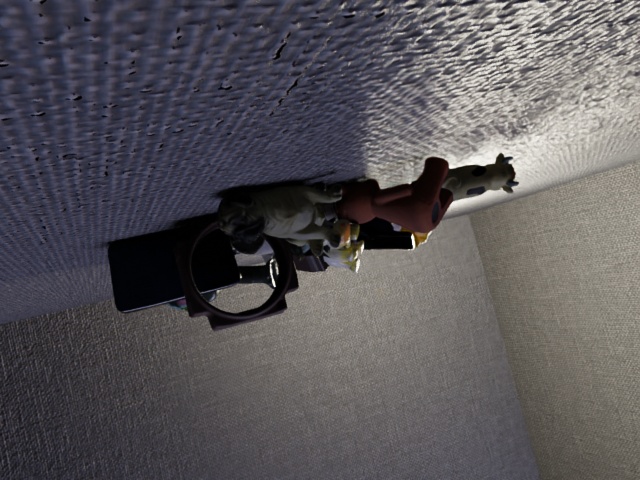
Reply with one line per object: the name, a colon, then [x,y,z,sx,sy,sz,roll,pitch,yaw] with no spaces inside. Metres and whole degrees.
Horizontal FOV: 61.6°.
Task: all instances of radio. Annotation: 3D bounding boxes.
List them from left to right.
radio: [-0.277,0.049,1.016,0.230,0.131,0.073,-13,177,-19]

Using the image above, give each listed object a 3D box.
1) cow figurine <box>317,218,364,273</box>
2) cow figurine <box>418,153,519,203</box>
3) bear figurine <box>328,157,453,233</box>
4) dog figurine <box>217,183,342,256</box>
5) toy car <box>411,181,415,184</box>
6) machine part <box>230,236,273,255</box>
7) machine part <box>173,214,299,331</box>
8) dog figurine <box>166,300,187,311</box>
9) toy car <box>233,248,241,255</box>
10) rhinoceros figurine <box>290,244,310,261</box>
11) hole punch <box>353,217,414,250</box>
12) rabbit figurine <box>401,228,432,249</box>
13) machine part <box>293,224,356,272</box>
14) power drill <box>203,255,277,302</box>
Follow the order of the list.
cow figurine: [0.024,0.002,0.978,0.098,0.068,0.167,9,161,15]
cow figurine: [0.316,-0.124,1.107,0.195,0.085,0.127,-11,-179,-22]
bear figurine: [0.124,-0.077,0.964,0.196,0.120,0.132,13,-123,32]
dog figurine: [-0.078,-0.040,0.857,0.190,0.121,0.172,2,167,-20]
toy car: [0.236,-0.106,1.263,0.089,0.053,0.202,-11,173,16]
machine part: [-0.134,-0.005,1.152,0.079,0.079,0.243,-15,177,5]
machine part: [-0.149,0.050,0.967,0.201,0.201,0.087,-13,174,-17]
dog figurine: [-0.344,0.102,1.303,0.108,0.191,0.219,-7,-169,-9]
toy car: [-0.224,0.014,1.222,0.073,0.056,0.202,-15,180,-13]
rhinoceros figurine: [-0.051,-0.019,1.070,0.073,0.112,0.190,-42,170,-16]
hole punch: [0.128,-0.031,1.075,0.116,0.092,0.142,-3,167,11]
rabbit figurine: [0.228,-0.055,1.478,0.122,0.162,0.173,-1,168,43]
machine part: [-0.002,-0.004,1.191,0.179,0.056,0.179,-17,-145,12]
power drill: [-0.184,0.069,1.281,0.207,0.085,0.232,0,-161,15]
